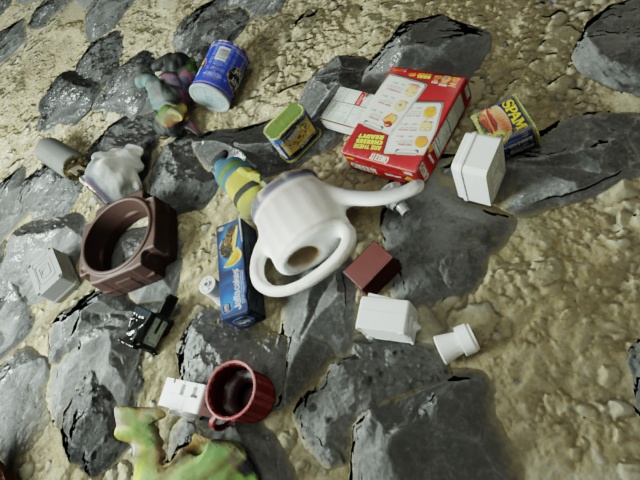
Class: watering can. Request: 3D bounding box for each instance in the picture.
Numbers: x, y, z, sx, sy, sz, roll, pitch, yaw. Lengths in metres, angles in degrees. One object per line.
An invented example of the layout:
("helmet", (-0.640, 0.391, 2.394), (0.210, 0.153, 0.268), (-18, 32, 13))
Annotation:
("watering can", (0.003, -0.047, 0.931), (0.346, 0.102, 0.229), (-38, 53, 7))

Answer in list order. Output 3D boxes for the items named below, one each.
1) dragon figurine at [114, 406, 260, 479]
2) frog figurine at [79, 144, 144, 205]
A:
("dragon figurine", (-0.197, 0.419, 0.778), (0.414, 0.120, 0.245), (39, 78, 20))
("frog figurine", (-0.475, -0.163, 1.228), (0.138, 0.121, 0.161), (40, 74, 3))
